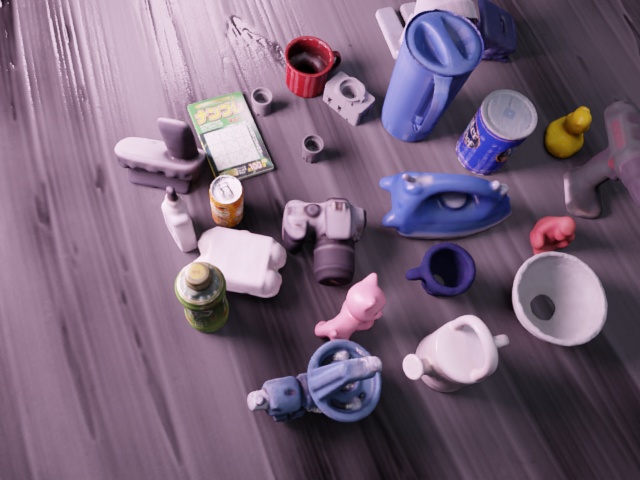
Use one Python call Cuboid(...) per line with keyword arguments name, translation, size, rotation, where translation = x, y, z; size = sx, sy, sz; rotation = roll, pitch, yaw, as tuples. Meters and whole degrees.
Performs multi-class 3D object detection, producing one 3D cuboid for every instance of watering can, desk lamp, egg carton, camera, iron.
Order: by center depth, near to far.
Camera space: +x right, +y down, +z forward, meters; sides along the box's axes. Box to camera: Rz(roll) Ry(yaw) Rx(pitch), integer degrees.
Cuboid(name="watering can", translation=(0.214, 0.178, 0.882), size=(0.173, 0.194, 0.101), rotation=(-36, 77, -18))
Cuboid(name="egg carton", translation=(-0.134, 0.038, 0.956), size=(0.150, 0.069, 0.107), rotation=(11, 68, -3))
Cuboid(name="camera", translation=(0.009, 0.003, 0.972), size=(0.143, 0.101, 0.137), rotation=(2, 69, -7))
Cuboid(name="iron", translation=(0.241, -0.078, 1.013), size=(0.258, 0.141, 0.118), rotation=(1, 69, -7))
Cuboid(name="desk lamp", translation=(0.201, -0.440, 1.107), size=(0.118, 0.213, 0.203), rotation=(-17, 72, -13))

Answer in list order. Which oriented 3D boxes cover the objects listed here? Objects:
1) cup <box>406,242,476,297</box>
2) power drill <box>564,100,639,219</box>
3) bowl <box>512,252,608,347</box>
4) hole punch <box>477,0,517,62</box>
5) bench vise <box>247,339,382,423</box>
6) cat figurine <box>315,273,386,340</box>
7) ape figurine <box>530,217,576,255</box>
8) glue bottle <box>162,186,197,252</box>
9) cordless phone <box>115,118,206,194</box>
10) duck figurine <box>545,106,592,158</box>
Cuboid(name="cup", translation=(0.195, 0.063, 0.977), size=(0.118, 0.095, 0.091), rotation=(-8, 70, -10))
Cuboid(name="power drill", translation=(0.528, -0.121, 1.032), size=(0.075, 0.208, 0.229), rotation=(7, 68, -5))
Cuboid(name="bowl", translation=(0.404, 0.109, 0.999), size=(0.167, 0.074, 0.167), rotation=(3, 69, -7))
Cuboid(name="hole punch", translation=(0.364, -0.440, 1.195), size=(0.101, 0.091, 0.108), rotation=(2, 69, -7))
Cuboid(name="bench vise", translation=(0.008, 0.219, 0.825), size=(0.208, 0.219, 0.121), rotation=(-28, 75, -17))
Cuboid(name="cat figurine", translation=(0.057, 0.118, 0.925), size=(0.067, 0.117, 0.128), rotation=(44, 70, 10))
Cuboid(name="ape figurine", translation=(0.429, -0.014, 1.040), size=(0.078, 0.092, 0.076), rotation=(12, 68, -3))
Cuboid(name="glue bottle", translation=(-0.229, -0.043, 0.918), size=(0.037, 0.173, 0.078), rotation=(-26, 74, -16))
Cuboid(name="cordless phone", translation=(-0.269, -0.162, 0.952), size=(0.147, 0.185, 0.094), rotation=(8, 68, -4))
Cuboid(name="duck figurine", translation=(0.498, -0.219, 1.131), size=(0.077, 0.086, 0.105), rotation=(34, 69, 6))
